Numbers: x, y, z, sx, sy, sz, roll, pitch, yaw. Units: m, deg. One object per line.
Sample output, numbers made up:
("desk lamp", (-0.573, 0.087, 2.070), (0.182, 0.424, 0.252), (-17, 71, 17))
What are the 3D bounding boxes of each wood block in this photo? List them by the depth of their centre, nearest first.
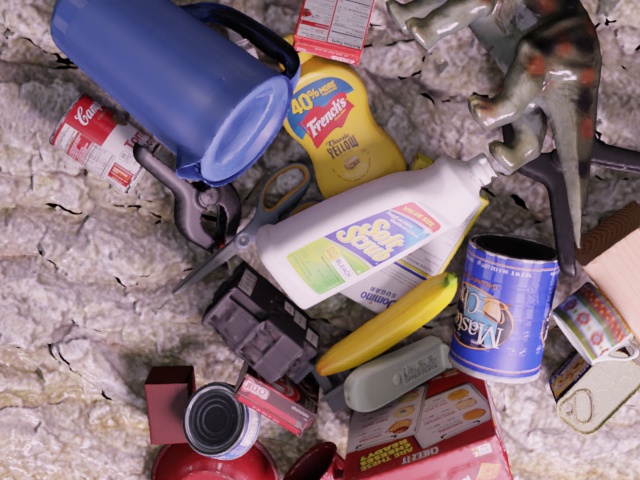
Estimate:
("wood block", (0.373, 0.071, 1.162), (0.091, 0.090, 0.206), (-37, 100, 11))

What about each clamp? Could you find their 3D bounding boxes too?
("clamp", (0.254, -0.076, 1.117), (0.210, 0.036, 0.164), (43, 93, 16))
("clamp", (-0.123, -0.061, 1.172), (0.120, 0.039, 0.171), (-31, 125, -13))

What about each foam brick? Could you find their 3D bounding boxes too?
("foam brick", (-0.173, 0.193, 1.251), (0.053, 0.051, 0.078), (-2, 105, 3))

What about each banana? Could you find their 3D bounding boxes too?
("banana", (0.080, 0.087, 1.156), (0.198, 0.069, 0.037), (-39, 64, 24))

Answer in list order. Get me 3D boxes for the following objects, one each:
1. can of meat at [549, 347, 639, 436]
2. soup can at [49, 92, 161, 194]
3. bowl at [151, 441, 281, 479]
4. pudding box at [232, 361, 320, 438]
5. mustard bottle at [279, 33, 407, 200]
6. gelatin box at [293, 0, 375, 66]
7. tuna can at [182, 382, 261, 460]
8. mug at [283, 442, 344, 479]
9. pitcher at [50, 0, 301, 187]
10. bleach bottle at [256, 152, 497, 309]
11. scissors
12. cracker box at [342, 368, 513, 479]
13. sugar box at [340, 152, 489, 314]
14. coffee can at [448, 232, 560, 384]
("can of meat", (0.305, 0.156, 1.192), (0.057, 0.084, 0.102), (39, 104, -7))
("soup can", (-0.234, -0.105, 1.166), (0.102, 0.068, 0.068), (34, 104, -6))
("bowl", (-0.129, 0.306, 1.277), (0.162, 0.055, 0.162), (1, 105, 3))
("pudding box", (-0.047, 0.166, 1.203), (0.090, 0.113, 0.039), (33, 101, -6))
("mustard bottle", (0.010, -0.135, 1.147), (0.096, 0.058, 0.191), (-27, 101, 14))
("gelatin box", (0.016, -0.232, 1.114), (0.073, 0.030, 0.089), (13, 70, 0))
("tuna can", (-0.111, 0.203, 1.200), (0.086, 0.033, 0.086), (-7, 72, 24))
("mug", (0.018, 0.293, 1.240), (0.081, 0.093, 0.117), (47, 137, -14))
("pitcher", (-0.148, -0.181, 1.088), (0.243, 0.149, 0.145), (39, 112, 15))
("bleach bottle", (0.064, -0.025, 1.118), (0.251, 0.068, 0.102), (-29, 122, 14))
("scissors", (-0.065, 0.006, 1.180), (0.096, 0.016, 0.201), (37, 86, -4))
("cracker box", (0.115, 0.220, 1.155), (0.164, 0.213, 0.072), (-21, 102, 9))
("sugar box", (0.102, 0.002, 1.186), (0.093, 0.048, 0.176), (30, 108, -4))
("coffee can", (0.202, 0.073, 1.167), (0.103, 0.102, 0.140), (8, 105, 1))
